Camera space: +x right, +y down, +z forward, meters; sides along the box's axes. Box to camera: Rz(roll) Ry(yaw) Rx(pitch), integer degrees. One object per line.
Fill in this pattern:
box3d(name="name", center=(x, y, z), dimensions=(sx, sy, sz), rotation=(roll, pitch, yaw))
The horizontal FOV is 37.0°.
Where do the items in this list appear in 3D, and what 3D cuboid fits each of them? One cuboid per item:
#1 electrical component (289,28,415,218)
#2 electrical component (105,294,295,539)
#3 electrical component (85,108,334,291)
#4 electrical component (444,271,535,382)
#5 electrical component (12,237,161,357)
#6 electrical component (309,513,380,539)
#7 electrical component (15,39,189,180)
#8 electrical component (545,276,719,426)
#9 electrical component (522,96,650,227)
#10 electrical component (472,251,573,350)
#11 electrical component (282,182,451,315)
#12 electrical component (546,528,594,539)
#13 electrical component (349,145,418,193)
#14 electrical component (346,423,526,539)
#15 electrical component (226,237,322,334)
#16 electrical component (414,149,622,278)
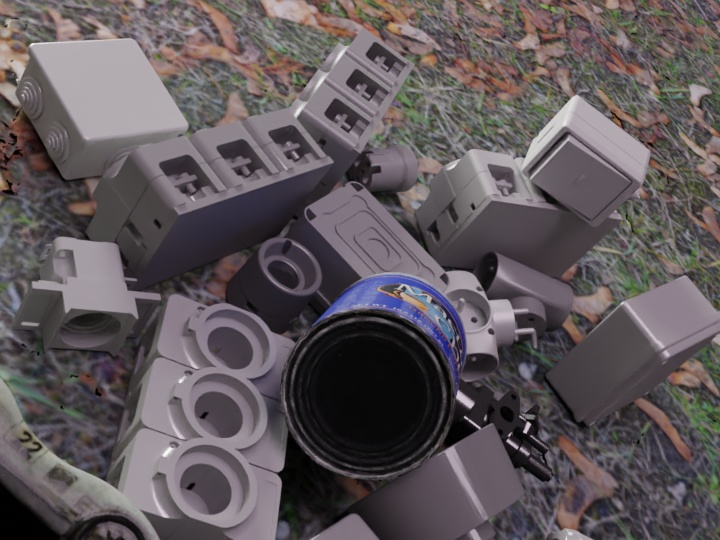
box3d(name="electrical component", center=(-0.024, -0.121, 0.866), dimensions=(0.062, 0.089, 0.150), rotation=(35, 41, -7))
box3d(name="electrical component", center=(-0.093, 0.097, 0.641), dimensions=(0.089, 0.061, 0.150), rotation=(23, 44, -19))
box3d(name="electrical component", center=(-0.105, -0.054, 0.744), dimensions=(0.150, 0.089, 0.061), rotation=(-25, 72, -47))
box3d(name="electrical component", center=(0.096, 0.042, 0.837), dimensions=(0.079, 0.044, 0.077), rotation=(-4, 54, -10))
box3d(name="electrical component", center=(-0.172, 0.015, 0.669), dimensions=(0.081, 0.042, 0.063), rotation=(7, 47, -34))
box3d(name="electrical component", center=(-0.013, 0.199, 0.596), dimensions=(0.100, 0.048, 0.099), rotation=(-26, 57, -31))
box3d(name="electrical component", center=(-0.186, -0.115, 0.767), dimensions=(0.100, 0.048, 0.099), rotation=(-16, 66, -44))
box3d(name="electrical component", center=(0.225, 0.065, 0.879), dimensions=(0.109, 0.108, 0.056), rotation=(-16, 63, -45))
box3d(name="electrical component", center=(0.188, -0.082, 0.874), dimensions=(0.096, 0.061, 0.061), rotation=(36, 41, -6))
box3d(name="electrical component", center=(0.134, 0.032, 0.886), dimensions=(0.077, 0.044, 0.079), rotation=(23, 44, -20))
box3d(name="electrical component", center=(0.000, 0.000, 0.802), dimensions=(0.113, 0.057, 0.078), rotation=(47, 41, 7))
box3d(name="electrical component", center=(0.158, 0.209, 0.750), dimensions=(0.062, 0.043, 0.043), rotation=(29, 42, -16))
box3d(name="electrical component", center=(0.019, -0.084, 0.906), dimensions=(0.046, 0.040, 0.040), rotation=(-8, 60, -34))
box3d(name="electrical component", center=(0.053, 0.149, 0.676), dimensions=(0.108, 0.108, 0.060), rotation=(-19, 74, -45))
box3d(name="electrical component", center=(-0.059, 0.010, 0.755), dimensions=(0.055, 0.047, 0.055), rotation=(21, 44, -22))
box3d(name="electrical component", center=(0.134, -0.049, 0.923), dimensions=(0.150, 0.089, 0.061), rotation=(5, 52, -34))
